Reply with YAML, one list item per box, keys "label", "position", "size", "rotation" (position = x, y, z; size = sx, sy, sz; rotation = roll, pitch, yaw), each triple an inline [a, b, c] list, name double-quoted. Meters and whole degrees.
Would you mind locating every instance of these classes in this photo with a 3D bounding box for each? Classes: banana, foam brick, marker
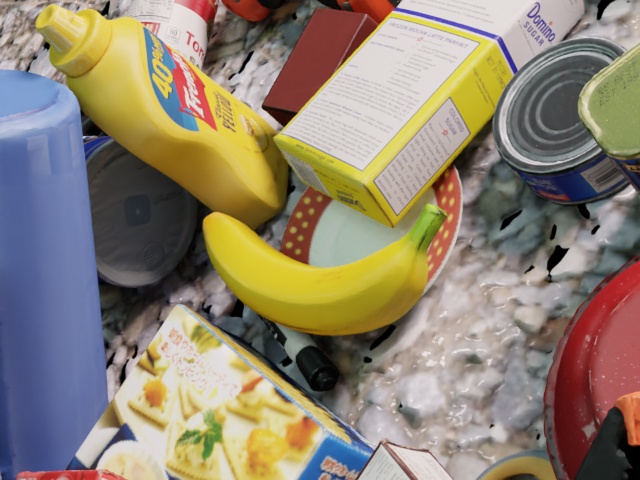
- label: "banana"
  position: [-0.006, 0.018, 0.600]
  size: [0.198, 0.037, 0.069]
  rotation: [0, 70, 47]
- label: "foam brick"
  position: [0.010, -0.102, 0.685]
  size: [0.051, 0.053, 0.078]
  rotation: [20, 78, 47]
- label: "marker"
  position: [-0.021, 0.051, 0.635]
  size: [0.020, 0.020, 0.121]
  rotation: [-49, 39, 6]

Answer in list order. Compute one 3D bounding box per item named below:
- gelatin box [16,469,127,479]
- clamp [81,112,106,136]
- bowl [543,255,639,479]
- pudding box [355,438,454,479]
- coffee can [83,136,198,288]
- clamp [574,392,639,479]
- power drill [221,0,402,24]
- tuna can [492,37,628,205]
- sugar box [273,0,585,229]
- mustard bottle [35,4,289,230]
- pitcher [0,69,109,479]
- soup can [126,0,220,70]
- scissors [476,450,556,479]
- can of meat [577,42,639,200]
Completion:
- label: "gelatin box"
  position: [-0.140, 0.167, 0.562]
  size: [0.073, 0.030, 0.089]
  rotation: [-11, 57, 38]
- label: "clamp"
  position: [-0.242, -0.079, 0.906]
  size: [0.172, 0.039, 0.120]
  rotation: [-4, 62, 40]
- label: "bowl"
  position: [0.160, 0.060, 0.425]
  size: [0.162, 0.055, 0.162]
  rotation: [-13, 62, 26]
- label: "pudding box"
  position: [0.043, 0.159, 0.484]
  size: [0.090, 0.039, 0.114]
  rotation: [-57, 39, 11]
- label: "coffee can"
  position: [-0.171, -0.024, 0.759]
  size: [0.141, 0.102, 0.102]
  rotation: [6, 68, 44]
- label: "clamp"
  position: [0.119, 0.161, 0.381]
  size: [0.165, 0.036, 0.210]
  rotation: [-17, 80, 36]
- label: "power drill"
  position: [0.023, -0.223, 0.751]
  size: [0.184, 0.057, 0.188]
  rotation: [-58, 39, 1]
- label: "tuna can"
  position: [0.135, -0.064, 0.563]
  size: [0.086, 0.033, 0.086]
  rotation: [-22, 51, 30]
- label: "sugar box"
  position: [0.063, -0.095, 0.618]
  size: [0.176, 0.048, 0.093]
  rotation: [-45, 41, -12]
- label: "mustard bottle"
  position: [-0.099, -0.085, 0.669]
  size: [0.058, 0.191, 0.096]
  rotation: [-32, 47, 22]
- label: "pitcher"
  position: [-0.193, 0.032, 0.629]
  size: [0.149, 0.144, 0.243]
  rotation: [24, 123, 36]
- label: "soup can"
  position: [-0.118, -0.168, 0.832]
  size: [0.069, 0.068, 0.102]
  rotation: [-10, 58, 38]
- label: "scissors"
  position: [0.136, 0.088, 0.478]
  size: [0.202, 0.016, 0.096]
  rotation: [-55, 42, -2]
- label: "can of meat"
  position: [0.179, -0.058, 0.484]
  size: [0.102, 0.083, 0.057]
  rotation: [-38, 45, 16]
